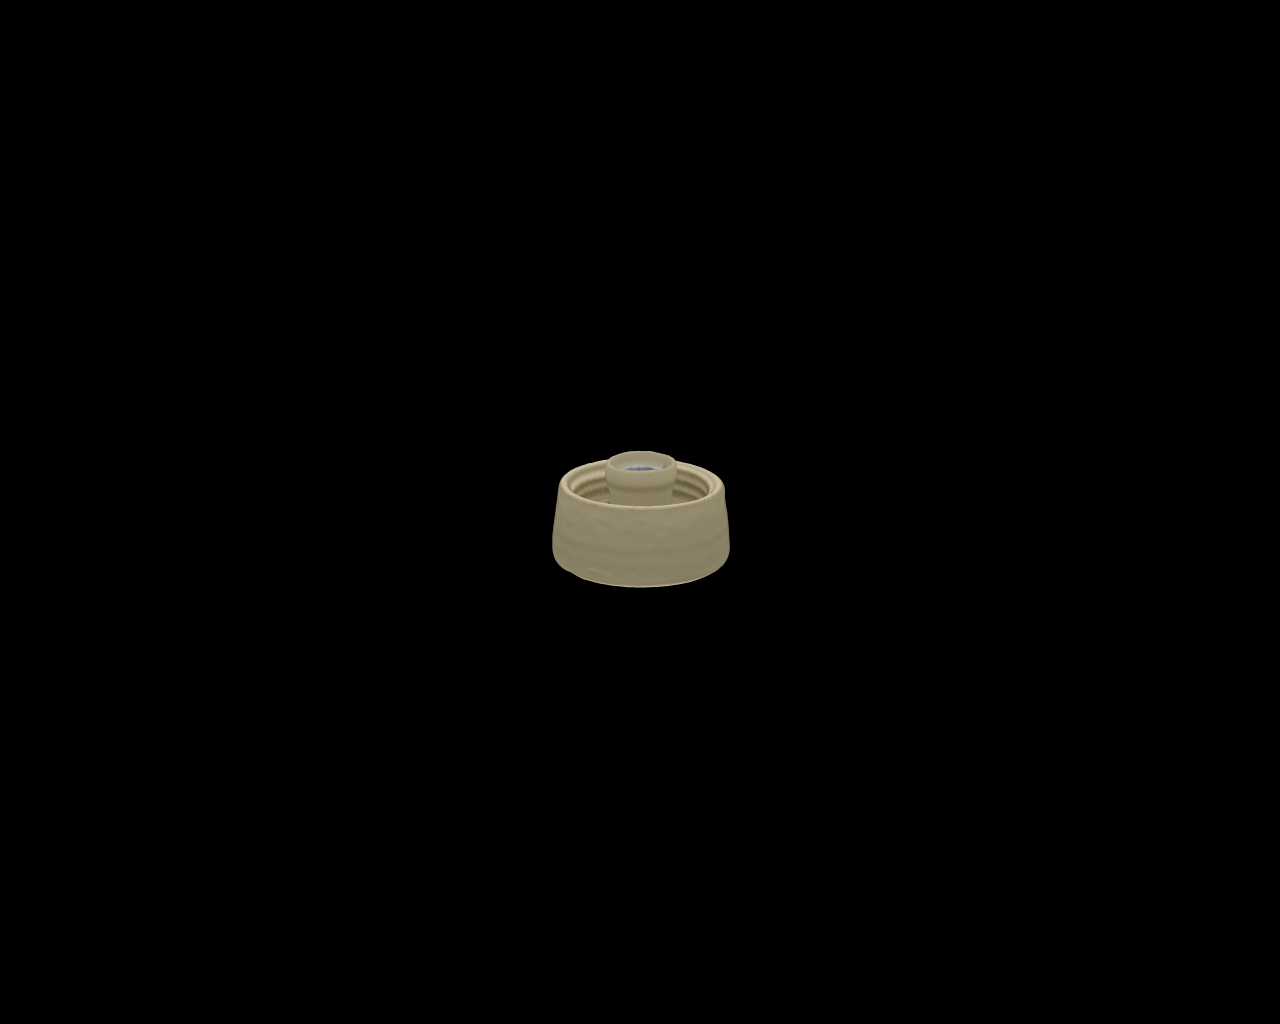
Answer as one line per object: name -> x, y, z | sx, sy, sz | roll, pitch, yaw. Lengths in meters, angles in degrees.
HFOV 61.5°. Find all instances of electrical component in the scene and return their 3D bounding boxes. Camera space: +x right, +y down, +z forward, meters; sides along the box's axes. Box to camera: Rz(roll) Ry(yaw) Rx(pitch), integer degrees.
electrical component -> 0.001, -0.003, 0.650 | 0.108, 0.060, 0.108 | 0, 20, 0
